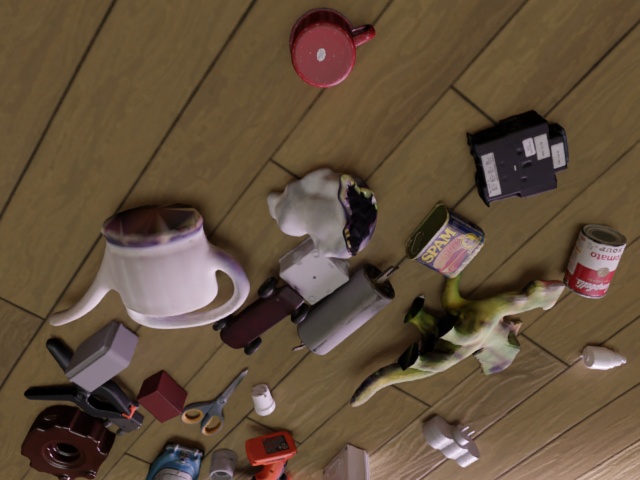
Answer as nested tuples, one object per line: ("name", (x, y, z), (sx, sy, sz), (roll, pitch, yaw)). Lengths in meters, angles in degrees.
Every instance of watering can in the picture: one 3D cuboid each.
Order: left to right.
("watering can", (-0.290, 0.054, 0.822), (0.347, 0.220, 0.106), (-4, 28, 1))

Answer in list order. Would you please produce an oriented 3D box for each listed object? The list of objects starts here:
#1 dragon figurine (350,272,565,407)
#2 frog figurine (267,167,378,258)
("dragon figurine", (0.256, 0.194, 0.915), (0.241, 0.404, 0.125), (27, 28, -24))
("frog figurine", (0.002, -0.040, 0.789), (0.159, 0.135, 0.124), (-1, 23, 41))
